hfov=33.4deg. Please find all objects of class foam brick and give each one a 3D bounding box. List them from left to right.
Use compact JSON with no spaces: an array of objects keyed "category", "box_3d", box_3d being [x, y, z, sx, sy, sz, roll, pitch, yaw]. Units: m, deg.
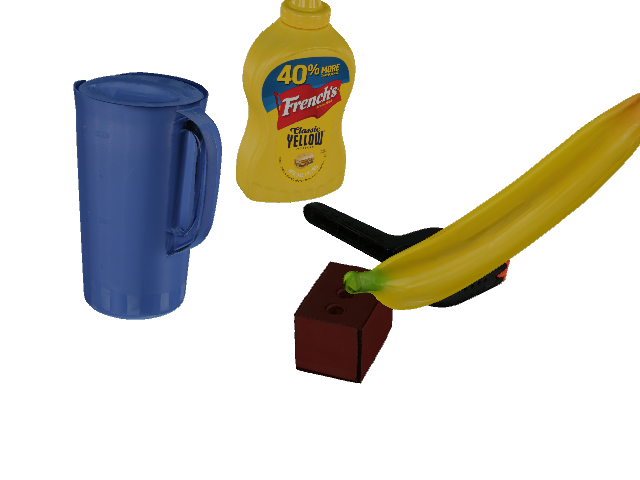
[{"category":"foam brick","box_3d":[0.018,0.060,0.791,0.053,0.051,0.078,10,33,18]}]

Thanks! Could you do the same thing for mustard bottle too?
[{"category":"mustard bottle","box_3d":[-0.019,-0.127,0.904,0.096,0.192,0.058,-8,35,-21]}]

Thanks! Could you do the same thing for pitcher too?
[{"category":"pitcher","box_3d":[-0.180,-0.043,1.095,0.145,0.243,0.149,2,22,-9]}]

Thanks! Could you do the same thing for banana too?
[{"category":"banana","box_3d":[0.105,-0.012,0.601,0.198,0.037,0.069,-33,-13,-2]}]

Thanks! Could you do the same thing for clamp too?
[{"category":"clamp","box_3d":[0.079,0.032,1.045,0.210,0.164,0.036,6,-43,2]}]
